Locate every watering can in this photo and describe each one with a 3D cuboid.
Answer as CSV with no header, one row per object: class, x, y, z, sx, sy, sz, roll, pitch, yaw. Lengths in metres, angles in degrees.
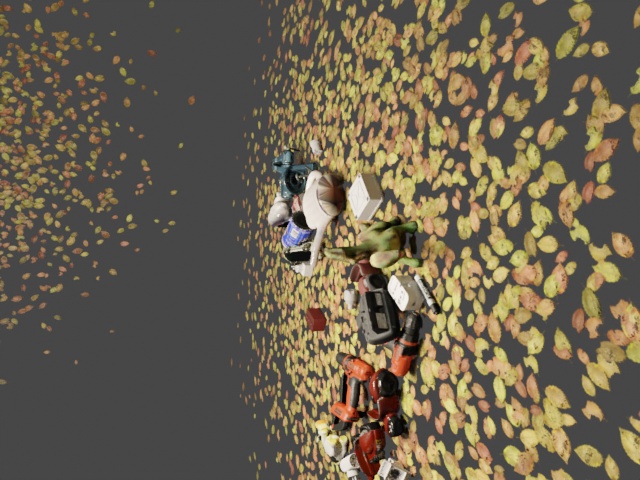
watering can,0.006,-0.091,1.809,0.221,0.104,0.352,146,123,-61

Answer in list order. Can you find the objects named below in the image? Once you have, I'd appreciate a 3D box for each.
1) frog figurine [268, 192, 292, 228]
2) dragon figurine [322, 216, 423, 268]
frog figurine,-0.174,-0.135,2.214,0.135,0.123,0.161,101,151,-71
dragon figurine,0.120,0.008,1.387,0.412,0.243,0.121,-161,67,-63
